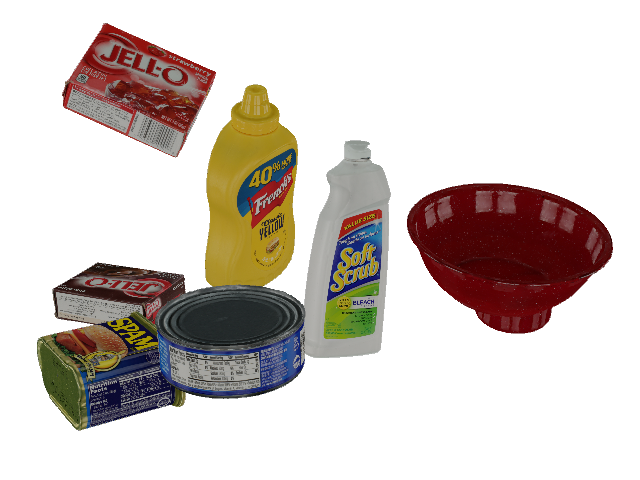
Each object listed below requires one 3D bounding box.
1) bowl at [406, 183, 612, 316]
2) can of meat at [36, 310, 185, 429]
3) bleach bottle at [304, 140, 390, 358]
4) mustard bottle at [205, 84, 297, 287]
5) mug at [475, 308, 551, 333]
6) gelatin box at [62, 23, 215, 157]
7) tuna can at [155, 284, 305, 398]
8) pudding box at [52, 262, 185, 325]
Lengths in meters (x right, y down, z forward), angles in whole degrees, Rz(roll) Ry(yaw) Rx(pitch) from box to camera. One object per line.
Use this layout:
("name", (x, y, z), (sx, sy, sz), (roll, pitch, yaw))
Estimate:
("bowl", (0.146, 0.014, 0.852), (0.162, 0.055, 0.162), (2, 30, -2))
("can of meat", (-0.165, 0.101, 0.833), (0.083, 0.057, 0.102), (-12, 21, -30))
("bleach bottle", (0.029, 0.009, 1.251), (0.102, 0.251, 0.068), (-2, 16, -17))
("mustard bottle", (-0.060, -0.049, 0.945), (0.058, 0.192, 0.096), (29, 43, 30))
("mug", (0.205, 0.039, 1.142), (0.093, 0.081, 0.117), (-5, 30, -8))
("gelatin box", (-0.127, -0.108, 0.753), (0.089, 0.073, 0.030), (24, -45, -7))
("tuna can", (-0.051, 0.057, 0.613), (0.086, 0.034, 0.086), (-1, 20, 0))
("pudding box", (-0.214, 0.060, 1.140), (0.114, 0.039, 0.090), (5, 18, 20))
